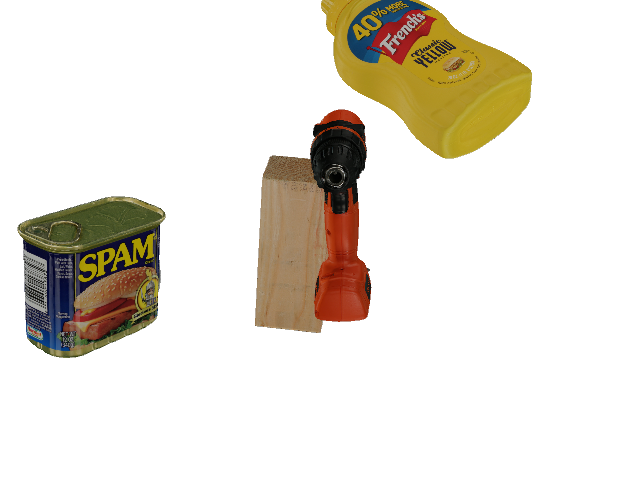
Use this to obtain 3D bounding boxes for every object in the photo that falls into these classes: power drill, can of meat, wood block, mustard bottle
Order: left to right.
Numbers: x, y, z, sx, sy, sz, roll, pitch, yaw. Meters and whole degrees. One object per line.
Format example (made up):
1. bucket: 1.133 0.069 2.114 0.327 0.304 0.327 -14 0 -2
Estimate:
1. can of meat: -0.157 0.024 0.741 0.058 0.084 0.101 20 26 33
2. wood block: -0.032 0.004 1.383 0.090 0.206 0.090 6 24 3
3. power drill: 0.020 -0.021 1.024 0.057 0.188 0.184 1 20 5
4. mustard bottle: 0.067 -0.145 0.841 0.096 0.058 0.192 -36 56 -19
